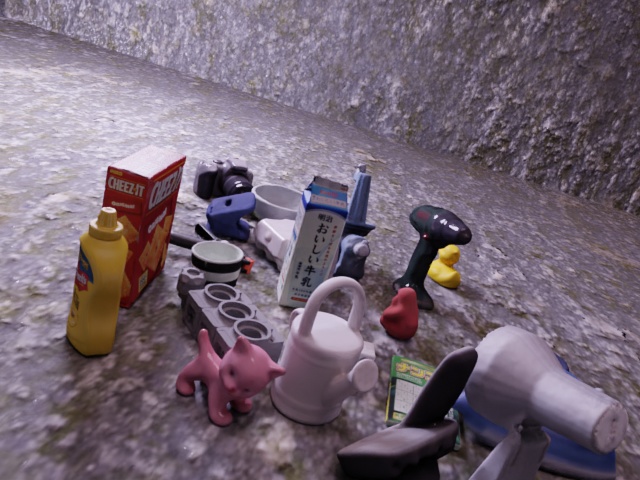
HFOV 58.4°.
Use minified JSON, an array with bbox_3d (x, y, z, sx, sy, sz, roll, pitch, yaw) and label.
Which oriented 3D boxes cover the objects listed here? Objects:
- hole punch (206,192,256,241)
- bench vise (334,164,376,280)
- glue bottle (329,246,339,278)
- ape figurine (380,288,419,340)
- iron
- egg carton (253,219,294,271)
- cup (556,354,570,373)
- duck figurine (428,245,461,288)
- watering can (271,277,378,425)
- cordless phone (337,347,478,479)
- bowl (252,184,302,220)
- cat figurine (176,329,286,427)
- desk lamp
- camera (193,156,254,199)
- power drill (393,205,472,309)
[{"bbox_3d":[-0.191,-0.060,1.226,0.101,0.091,0.108,12,22,-13],"label":"hole punch"},{"bbox_3d":[0.083,-0.039,1.210,0.122,0.220,0.206,3,25,-32],"label":"bench vise"},{"bbox_3d":[0.010,0.004,1.112,0.078,0.173,0.037,-3,29,-42],"label":"glue bottle"},{"bbox_3d":[0.149,0.127,1.030,0.078,0.092,0.076,5,24,-29],"label":"ape figurine"},{"bbox_3d":[0.326,0.238,0.826,0.258,0.141,0.119,21,21,10],"label":"iron"},{"bbox_3d":[-0.071,0.008,1.182,0.107,0.069,0.149,0,27,-38],"label":"egg carton"},{"bbox_3d":[0.348,0.233,0.919,0.092,0.095,0.117,5,25,-30],"label":"cup"},{"bbox_3d":[0.299,0.055,1.333,0.078,0.086,0.104,10,22,-18],"label":"duck figurine"},{"bbox_3d":[0.012,0.139,0.750,0.172,0.194,0.101,29,24,28],"label":"watering can"},{"bbox_3d":[0.111,0.206,0.676,0.148,0.185,0.093,-6,31,-46],"label":"cordless phone"},{"bbox_3d":[-0.087,-0.067,1.349,0.167,0.075,0.167,15,21,-6],"label":"bowl"},{"bbox_3d":[-0.110,0.159,0.711,0.127,0.118,0.067,29,24,27],"label":"cat figurine"},{"bbox_3d":[0.251,0.236,0.672,0.118,0.213,0.202,5,24,-28],"label":"desk lamp"},{"bbox_3d":[-0.219,-0.141,1.390,0.144,0.101,0.136,5,24,-30],"label":"camera"},{"bbox_3d":[0.225,0.029,1.169,0.076,0.208,0.229,11,22,-15],"label":"power drill"}]
